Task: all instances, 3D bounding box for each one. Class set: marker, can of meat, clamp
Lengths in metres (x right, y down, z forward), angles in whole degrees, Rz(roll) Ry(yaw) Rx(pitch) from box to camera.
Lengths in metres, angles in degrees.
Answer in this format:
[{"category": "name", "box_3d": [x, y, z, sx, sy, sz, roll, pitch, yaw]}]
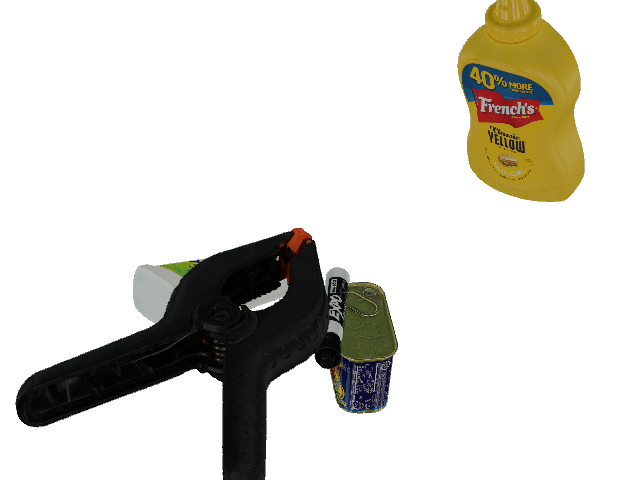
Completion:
[{"category": "marker", "box_3d": [0.009, 0.057, 0.796, 0.020, 0.020, 0.121, 0, 28, 5]}, {"category": "can of meat", "box_3d": [0.037, 0.106, 1.040, 0.057, 0.084, 0.102, -4, 42, -7]}, {"category": "clamp", "box_3d": [-0.040, 0.054, 0.496, 0.120, 0.039, 0.171, 30, 48, 24]}]

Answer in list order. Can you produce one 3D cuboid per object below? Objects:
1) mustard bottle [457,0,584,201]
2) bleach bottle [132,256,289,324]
[{"category": "mustard bottle", "box_3d": [0.155, -0.117, 0.834, 0.096, 0.058, 0.191, 24, -32, 32]}, {"category": "bleach bottle", "box_3d": [-0.111, 0.052, 1.381, 0.250, 0.068, 0.103, -13, 28, -42]}]
